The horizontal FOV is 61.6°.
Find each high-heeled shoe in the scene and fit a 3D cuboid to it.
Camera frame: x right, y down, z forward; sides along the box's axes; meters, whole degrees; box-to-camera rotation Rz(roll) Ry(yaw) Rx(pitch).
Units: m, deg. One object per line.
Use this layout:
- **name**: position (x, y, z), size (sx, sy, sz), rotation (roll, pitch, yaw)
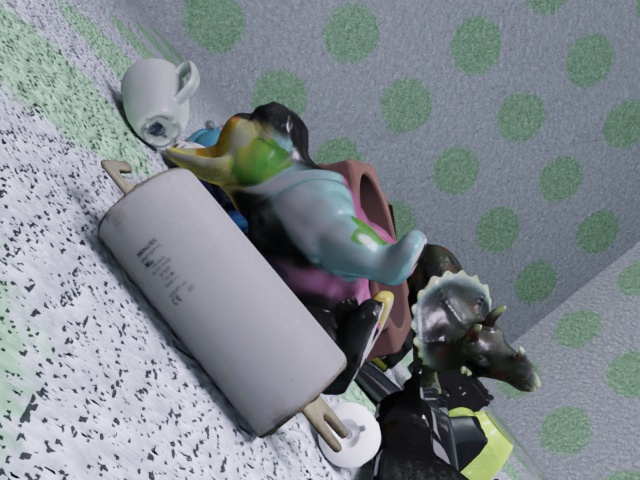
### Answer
- **high-heeled shoe**: position (0.081, 0.225, 0.458), size (0.249, 0.086, 0.145), rotation (-83, 178, -52)

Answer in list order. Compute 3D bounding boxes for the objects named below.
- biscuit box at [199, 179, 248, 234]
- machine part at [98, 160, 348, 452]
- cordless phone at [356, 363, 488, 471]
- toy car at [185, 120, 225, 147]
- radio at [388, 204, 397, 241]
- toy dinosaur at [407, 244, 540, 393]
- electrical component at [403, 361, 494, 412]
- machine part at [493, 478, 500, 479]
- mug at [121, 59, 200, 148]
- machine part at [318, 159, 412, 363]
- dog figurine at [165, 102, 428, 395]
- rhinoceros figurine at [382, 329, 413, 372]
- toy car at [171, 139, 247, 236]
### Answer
- **biscuit box**: position (-0.083, -0.045, 0.590), size (0.063, 0.059, 0.202), rotation (59, 23, 12)
- **machine part**: position (-0.064, 0.039, 0.353), size (0.243, 0.079, 0.079), rotation (50, 5, 4)
- **cordless phone**: position (0.098, 0.200, 0.644), size (0.184, 0.088, 0.146), rotation (39, 3, 11)
- **toy car**: position (-0.138, -0.135, 0.864), size (0.109, 0.103, 0.161), rotation (51, 7, 9)
- **radio**: position (0.102, 0.042, 0.955), size (0.229, 0.073, 0.131), rotation (78, 9, -63)
- **toy dinosaur**: position (0.173, 0.078, 0.781), size (0.405, 0.131, 0.191), rotation (-96, 179, -61)
- **electrical component**: position (0.212, 0.252, 0.922), size (0.134, 0.115, 0.058), rotation (49, 1, -6)
- **machine part**: position (0.257, 0.385, 0.656), size (0.179, 0.056, 0.179), rotation (48, 6, -7)
- **mug**: position (-0.193, -0.171, 0.671), size (0.080, 0.110, 0.107), rotation (50, 15, -48)
- **machine part**: position (0.031, 0.020, 0.584), size (0.201, 0.087, 0.201), rotation (-17, 92, -74)
- **dog figurine**: position (-0.031, -0.002, 0.442), size (0.219, 0.191, 0.108), rotation (30, 11, 14)
- **rhinoceros figurine**: position (0.141, 0.169, 0.956), size (0.073, 0.112, 0.190), rotation (49, 13, 17)
- **toy car**: position (-0.115, -0.052, 0.697), size (0.201, 0.056, 0.073), rotation (49, 5, -12)
